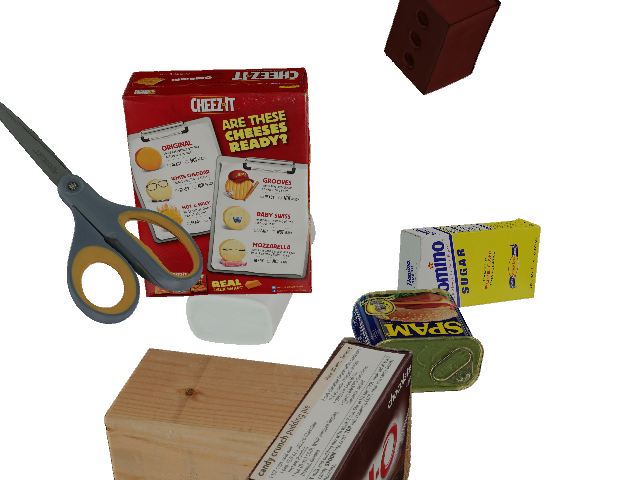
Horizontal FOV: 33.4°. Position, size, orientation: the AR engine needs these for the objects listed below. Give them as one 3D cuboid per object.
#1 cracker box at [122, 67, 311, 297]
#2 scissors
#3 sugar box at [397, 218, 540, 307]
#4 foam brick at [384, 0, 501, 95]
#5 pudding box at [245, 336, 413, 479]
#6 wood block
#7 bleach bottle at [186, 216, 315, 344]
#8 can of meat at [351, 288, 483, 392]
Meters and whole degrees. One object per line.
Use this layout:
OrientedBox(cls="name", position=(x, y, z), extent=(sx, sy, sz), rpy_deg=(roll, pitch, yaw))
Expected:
OrientedBox(cls="cracker box", position=(-0.090, -0.052, 1.006), extent=(0.164, 0.214, 0.072), rpy_deg=(-1, 31, 0))
OrientedBox(cls="scissors", position=(-0.172, -0.017, 0.713), extent=(0.202, 0.096, 0.016), rpy_deg=(31, -30, 11))
OrientedBox(cls="sugar box", position=(0.175, 0.029, 1.250), extent=(0.175, 0.093, 0.048), rpy_deg=(-7, 16, -31))
OrientedBox(cls="foam brick", position=(0.088, -0.157, 0.789), extent=(0.051, 0.053, 0.078), rpy_deg=(-28, -24, -26))
OrientedBox(cls="pudding box", position=(0.006, 0.109, 0.465), extent=(0.039, 0.090, 0.113), rpy_deg=(12, 30, 17))
OrientedBox(cls="wood block", position=(-0.041, 0.150, 0.788), extent=(0.206, 0.090, 0.090), rpy_deg=(6, 31, 14))
OrientedBox(cls="bleach bottle", position=(-0.070, 0.021, 1.255), extent=(0.103, 0.068, 0.250), rpy_deg=(4, 33, 13))
OrientedBox(cls="can of meat", position=(0.083, 0.087, 0.947), extent=(0.102, 0.057, 0.084), rpy_deg=(-1, 30, -10))
